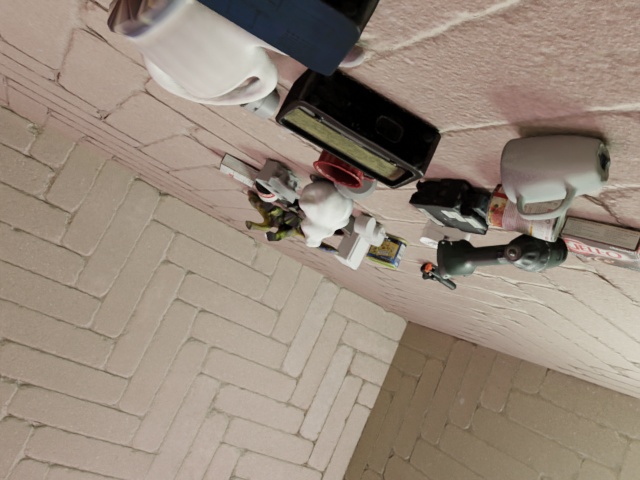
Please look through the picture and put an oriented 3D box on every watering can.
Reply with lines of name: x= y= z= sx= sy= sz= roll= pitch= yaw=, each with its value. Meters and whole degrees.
watering can: x=-0.129 y=-0.262 z=0.666 sx=0.347 sy=0.106 sz=0.221 roll=-1 pitch=155 yaw=39

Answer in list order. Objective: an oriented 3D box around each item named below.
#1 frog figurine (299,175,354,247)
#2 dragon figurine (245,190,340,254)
frog figurine: x=0.004 y=-0.062 z=1.232 sx=0.136 sy=0.161 sz=0.123 roll=33 pitch=165 yaw=-36
dragon figurine: x=-0.088 y=-0.059 z=1.712 sx=0.412 sy=0.121 sz=0.244 roll=28 pitch=-163 yaw=14
